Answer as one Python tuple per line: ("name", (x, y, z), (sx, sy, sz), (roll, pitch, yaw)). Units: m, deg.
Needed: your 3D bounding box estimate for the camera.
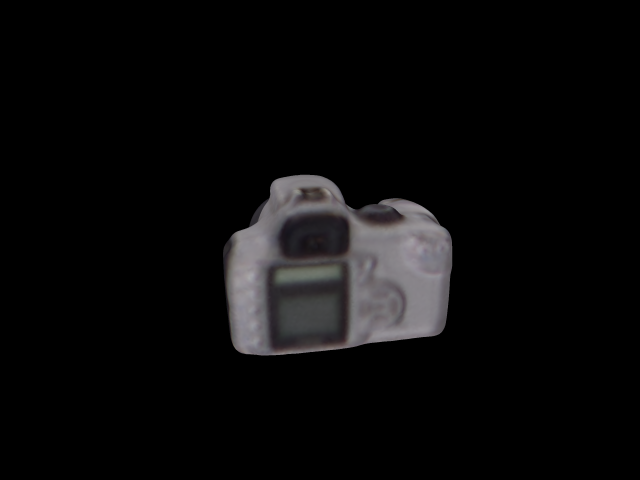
("camera", (0.004, 0.001, 0.400), (0.143, 0.101, 0.136), (-4, 20, -10))
